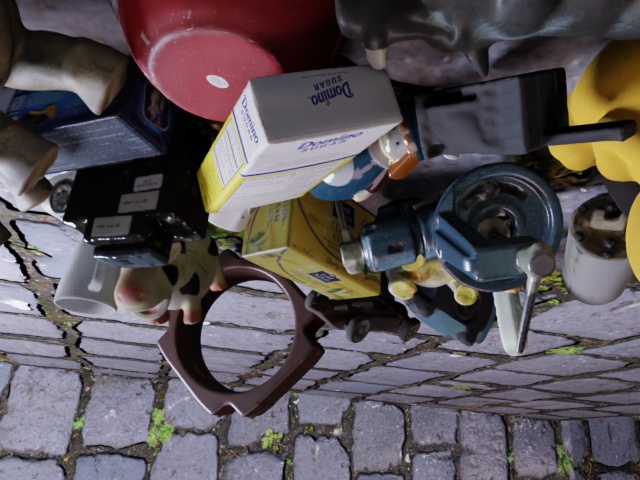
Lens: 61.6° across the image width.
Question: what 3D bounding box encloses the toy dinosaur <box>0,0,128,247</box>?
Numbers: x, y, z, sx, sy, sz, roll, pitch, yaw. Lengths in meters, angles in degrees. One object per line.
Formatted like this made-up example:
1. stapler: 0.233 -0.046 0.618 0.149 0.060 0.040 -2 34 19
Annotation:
1. toy dinosaur: -0.226 -0.114 0.303 0.198 0.105 0.471 36 133 -21

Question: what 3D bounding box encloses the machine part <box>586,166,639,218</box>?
1. machine part: 0.298 -0.043 0.489 0.138 0.084 0.039 28 171 -29

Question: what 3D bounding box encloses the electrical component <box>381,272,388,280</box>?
1. electrical component: 0.067 0.046 0.769 0.078 0.045 0.102 11 157 -12

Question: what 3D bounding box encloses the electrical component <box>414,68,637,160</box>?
1. electrical component: 0.129 -0.081 0.340 0.075 0.047 0.119 -22 -163 -40

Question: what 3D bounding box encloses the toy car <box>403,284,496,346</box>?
1. toy car: 0.170 0.080 0.767 0.161 0.109 0.103 26 168 -25

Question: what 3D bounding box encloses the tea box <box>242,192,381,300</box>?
1. tea box: -0.001 -0.002 0.597 0.068 0.098 0.169 -12 154 36

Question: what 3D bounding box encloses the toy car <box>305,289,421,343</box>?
1. toy car: 0.062 0.096 0.721 0.089 0.053 0.202 36 -168 36

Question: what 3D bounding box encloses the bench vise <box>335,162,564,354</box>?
1. bench vise: 0.126 -0.003 0.485 0.224 0.128 0.241 -3 -168 -1

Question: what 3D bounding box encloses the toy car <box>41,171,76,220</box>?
1. toy car: -0.202 -0.048 0.572 0.202 0.056 0.073 -7 162 18

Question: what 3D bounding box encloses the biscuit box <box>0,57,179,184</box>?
1. biscuit box: -0.221 -0.096 0.454 0.203 0.059 0.062 -4 155 20

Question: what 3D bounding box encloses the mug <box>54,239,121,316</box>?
1. mug: -0.310 0.039 0.737 0.081 0.107 0.109 13 152 -22

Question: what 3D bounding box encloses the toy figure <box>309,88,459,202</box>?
1. toy figure: 0.050 -0.073 0.452 0.154 0.058 0.064 -20 114 45

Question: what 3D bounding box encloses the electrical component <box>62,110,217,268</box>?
1. electrical component: -0.157 -0.043 0.476 0.115 0.134 0.058 -2 157 20

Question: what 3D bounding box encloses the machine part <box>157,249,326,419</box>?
1. machine part: -0.107 0.130 0.760 0.202 0.201 0.087 45 176 22

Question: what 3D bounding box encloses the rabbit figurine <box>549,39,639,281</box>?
1. rabbit figurine: 0.238 -0.051 0.340 0.122 0.173 0.162 9 162 -2

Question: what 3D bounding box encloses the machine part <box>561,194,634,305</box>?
1. machine part: 0.323 0.018 0.615 0.079 0.079 0.243 -5 155 20

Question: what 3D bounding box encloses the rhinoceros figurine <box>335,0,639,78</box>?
1. rhinoceros figurine: 0.103 -0.141 0.288 0.190 0.073 0.112 -1 168 7

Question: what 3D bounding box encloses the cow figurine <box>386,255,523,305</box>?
1. cow figurine: 0.165 0.029 0.668 0.167 0.098 0.068 5 114 -5

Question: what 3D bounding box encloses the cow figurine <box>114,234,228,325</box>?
1. cow figurine: -0.177 0.034 0.639 0.086 0.127 0.195 -6 -165 11
